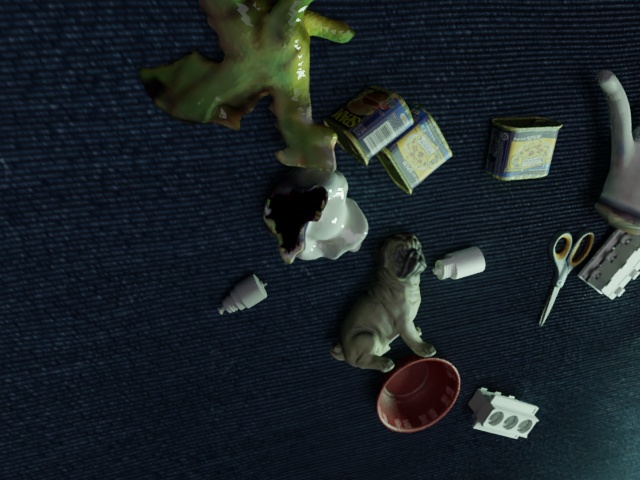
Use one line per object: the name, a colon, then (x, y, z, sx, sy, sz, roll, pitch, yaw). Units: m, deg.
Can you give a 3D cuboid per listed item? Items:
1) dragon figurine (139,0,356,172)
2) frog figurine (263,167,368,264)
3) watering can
dragon figurine: (-0.113, -0.240, 0.591, 0.408, 0.124, 0.241, 42, 102, -12)
frog figurine: (0.002, -0.037, 0.726, 0.160, 0.123, 0.136, -4, 110, -56)
watering can: (0.525, -0.125, 0.841, 0.346, 0.105, 0.222, 17, 103, -23)
